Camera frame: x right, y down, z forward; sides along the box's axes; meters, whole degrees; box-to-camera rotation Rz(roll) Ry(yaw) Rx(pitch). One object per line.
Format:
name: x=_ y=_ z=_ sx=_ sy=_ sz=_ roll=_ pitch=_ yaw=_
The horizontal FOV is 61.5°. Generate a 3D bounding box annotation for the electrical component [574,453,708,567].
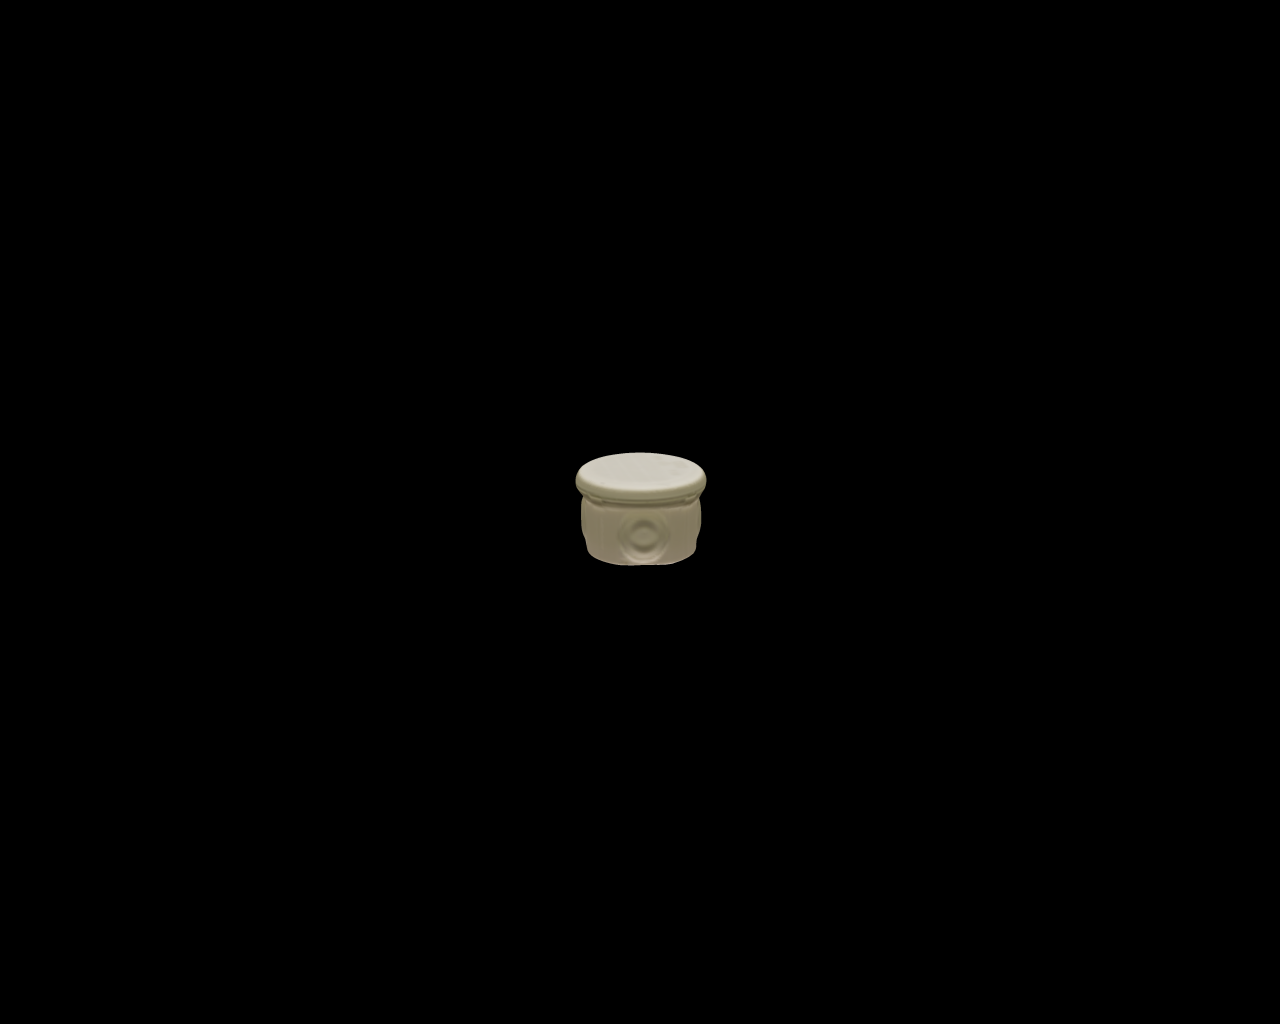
electrical component: x=0.001 y=-0.003 z=0.650 sx=0.080 sy=0.050 sz=0.080 roll=0 pitch=20 yaw=0
